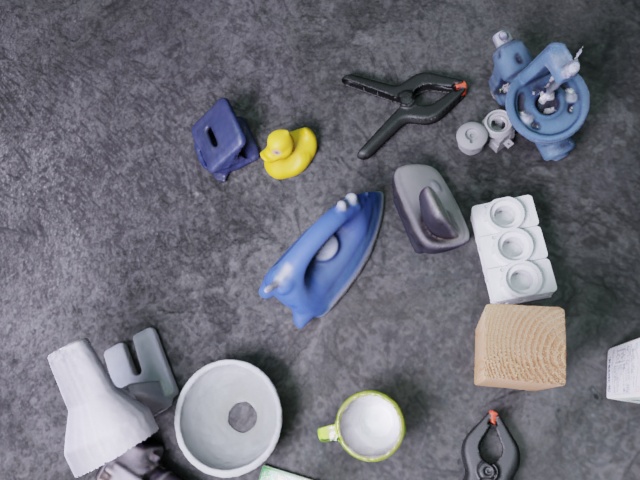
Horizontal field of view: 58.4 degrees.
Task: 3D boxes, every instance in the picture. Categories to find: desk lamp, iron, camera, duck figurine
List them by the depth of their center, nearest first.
[{"bbox_3d":[-0.303,0.228,0.841,0.118,0.214,0.203,-28,70,3],"label":"desk lamp"},{"bbox_3d":[-0.264,0.384,0.847,0.136,0.101,0.143,23,80,17],"label":"camera"},{"bbox_3d":[0.008,0.003,0.879,0.118,0.142,0.258,36,84,19],"label":"iron"},{"bbox_3d":[-0.057,-0.159,0.969,0.104,0.086,0.077,-38,70,-1],"label":"duck figurine"}]

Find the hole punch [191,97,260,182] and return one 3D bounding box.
[{"bbox_3d":[-0.172,-0.173,0.994,0.101,0.091,0.108,-27,70,3],"label":"hole punch"}]

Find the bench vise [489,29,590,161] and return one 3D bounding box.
[{"bbox_3d":[0.309,-0.234,0.842,0.121,0.220,0.207,-43,70,-2],"label":"bench vise"}]

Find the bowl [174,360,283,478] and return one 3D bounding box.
[{"bbox_3d":[-0.129,0.267,0.867,0.167,0.075,0.167,-3,74,11],"label":"bowl"}]

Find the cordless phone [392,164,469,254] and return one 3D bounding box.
[{"bbox_3d":[0.159,-0.062,0.843,0.094,0.185,0.147,-26,70,4],"label":"cordless phone"}]
